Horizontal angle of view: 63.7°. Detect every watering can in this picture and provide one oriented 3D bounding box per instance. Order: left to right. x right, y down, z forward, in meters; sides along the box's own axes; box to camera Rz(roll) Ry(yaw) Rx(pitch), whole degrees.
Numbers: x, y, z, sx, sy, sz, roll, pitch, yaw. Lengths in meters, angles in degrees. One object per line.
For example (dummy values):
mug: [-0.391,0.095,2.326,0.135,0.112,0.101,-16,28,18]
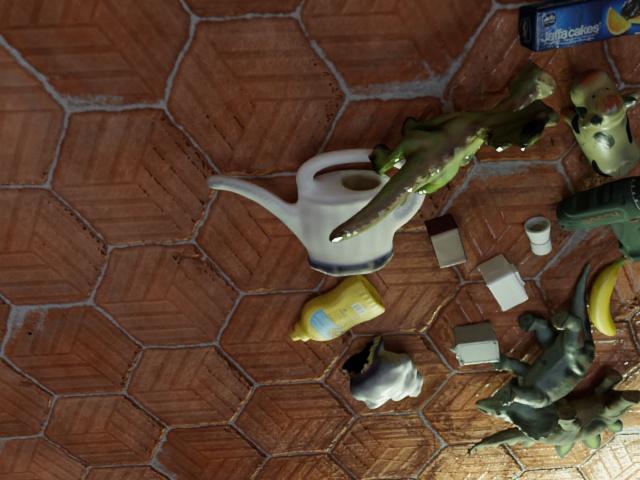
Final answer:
watering can: [0.003,-0.043,0.857,0.348,0.106,0.219,-6,122,0]

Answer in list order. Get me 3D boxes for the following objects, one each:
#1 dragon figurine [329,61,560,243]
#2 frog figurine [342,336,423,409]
dragon figurine: [0.199,-0.131,0.707,0.121,0.417,0.240,52,146,-13]
frog figurine: [0.142,0.293,1.067,0.158,0.123,0.137,39,93,-11]
